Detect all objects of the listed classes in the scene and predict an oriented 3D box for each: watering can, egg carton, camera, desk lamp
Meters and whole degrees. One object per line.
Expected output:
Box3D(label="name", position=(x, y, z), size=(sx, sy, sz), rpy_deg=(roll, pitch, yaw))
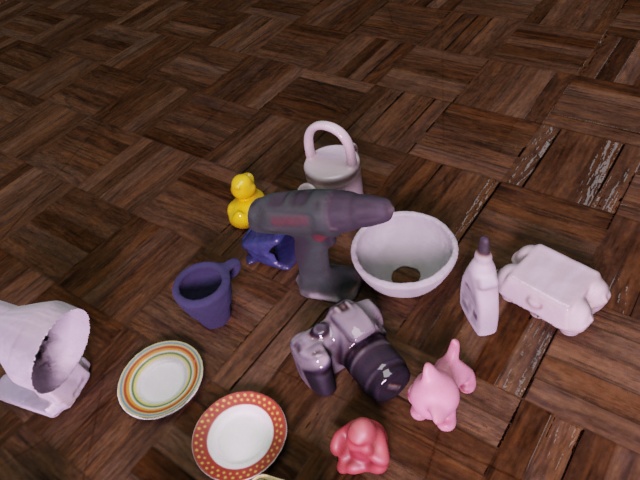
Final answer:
Box3D(label="watering can", position=(0.021, -0.119, 1.004), size=(0.100, 0.194, 0.173), rpy_deg=(-1, 46, 11))
Box3D(label="egg carton", position=(0.339, 0.072, 0.844), size=(0.149, 0.069, 0.107), rpy_deg=(31, 59, 34))
Box3D(label="camera", position=(0.048, 0.160, 0.795), size=(0.143, 0.101, 0.136), rpy_deg=(-29, 48, -16))
Box3D(label="desk lamp", position=(-0.412, 0.160, 0.807), size=(0.202, 0.214, 0.118), rpy_deg=(8, 49, 19))

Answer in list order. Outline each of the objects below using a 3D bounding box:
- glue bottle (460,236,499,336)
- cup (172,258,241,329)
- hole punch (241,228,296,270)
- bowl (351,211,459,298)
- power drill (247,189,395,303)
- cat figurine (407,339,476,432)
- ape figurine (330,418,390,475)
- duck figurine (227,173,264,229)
Box3D(label="glue bottle", position=(0.228, 0.058, 0.807), size=(0.037, 0.173, 0.078), rpy_deg=(-15, 45, -3))
Box3D(label="cup", position=(-0.167, 0.088, 0.912), size=(0.118, 0.095, 0.091), rpy_deg=(-38, 51, -24))
Box3D(label="hole punch", position=(-0.081, -0.013, 0.996), size=(0.100, 0.091, 0.109), rpy_deg=(14, 50, 23))
Box3D(label="bowl", position=(0.135, 0.035, 0.917), size=(0.167, 0.075, 0.167), rpy_deg=(-6, 46, 6))
Box3D(label="power drill", position=(0.008, 0.003, 0.879), size=(0.229, 0.209, 0.076), rpy_deg=(8, 49, 18))
Box3D(label="cat figurine", position=(0.154, 0.186, 0.736), size=(0.067, 0.118, 0.128), rpy_deg=(17, 52, 26))
Box3D(label="ape figurine", position=(0.053, 0.251, 0.712), size=(0.077, 0.092, 0.076), rpy_deg=(30, 59, 34))
Box3D(label="duck figurine", position=(-0.143, -0.081, 1.077), size=(0.077, 0.086, 0.104), rpy_deg=(1, 47, 13))
